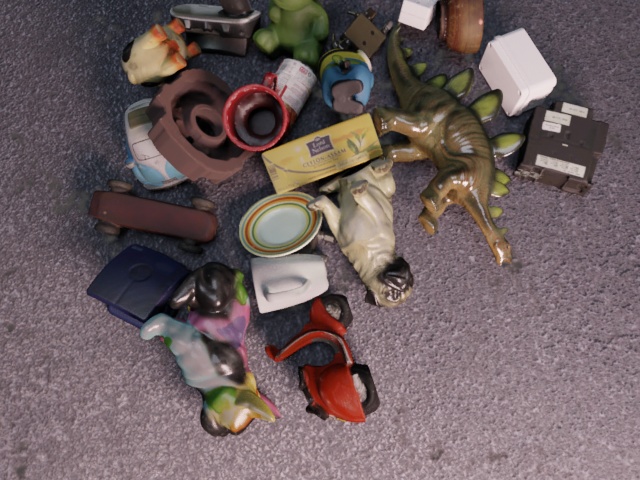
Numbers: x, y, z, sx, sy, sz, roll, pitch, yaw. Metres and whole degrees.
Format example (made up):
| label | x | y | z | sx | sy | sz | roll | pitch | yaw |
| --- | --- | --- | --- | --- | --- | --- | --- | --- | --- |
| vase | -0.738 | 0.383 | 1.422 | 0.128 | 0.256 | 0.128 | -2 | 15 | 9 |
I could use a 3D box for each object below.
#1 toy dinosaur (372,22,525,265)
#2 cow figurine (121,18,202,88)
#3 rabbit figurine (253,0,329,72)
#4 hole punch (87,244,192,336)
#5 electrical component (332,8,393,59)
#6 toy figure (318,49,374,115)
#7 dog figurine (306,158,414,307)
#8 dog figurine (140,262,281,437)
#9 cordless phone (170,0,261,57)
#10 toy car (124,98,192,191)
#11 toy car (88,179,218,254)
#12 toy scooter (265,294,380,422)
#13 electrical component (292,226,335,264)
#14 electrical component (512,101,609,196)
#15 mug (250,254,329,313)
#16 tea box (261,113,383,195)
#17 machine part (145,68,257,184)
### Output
| label | x | y | z | sx | sy | sz | roll | pitch | yaw |
| --- | --- | --- | --- | --- | --- | --- | --- | --- | --- |
| toy dinosaur | 0.182 | -0.172 | 0.828 | 0.199 | 0.105 | 0.471 | -22 | 68 | -10 |
| cow figurine | -0.263 | -0.295 | 0.869 | 0.127 | 0.195 | 0.085 | -26 | 115 | 14 |
| rabbit figurine | -0.028 | -0.377 | 0.864 | 0.121 | 0.170 | 0.159 | 34 | 80 | 12 |
| hole punch | -0.264 | 0.068 | 0.800 | 0.142 | 0.092 | 0.116 | 22 | 73 | 14 |
| electrical component | 0.067 | -0.348 | 0.917 | 0.078 | 0.045 | 0.102 | 34 | 81 | -16 |
| toy figure | 0.037 | -0.249 | 0.830 | 0.089 | 0.082 | 0.180 | 22 | 32 | -7 |
| dog figurine | 0.086 | -0.012 | 0.805 | 0.172 | 0.121 | 0.190 | -45 | 112 | -43 |
| dog figurine | -0.125 | 0.160 | 0.754 | 0.219 | 0.108 | 0.191 | 40 | 78 | 10 |
| cordless phone | -0.182 | -0.387 | 0.874 | 0.147 | 0.184 | 0.088 | 9 | 79 | 7 |
| toy car | -0.264 | -0.169 | 0.860 | 0.109 | 0.103 | 0.161 | -16 | 75 | -1 |
| toy car | -0.261 | -0.037 | 0.846 | 0.202 | 0.053 | 0.089 | 11 | 86 | 4 |
| toy scooter | -0.001 | 0.174 | 0.753 | 0.135 | 0.075 | 0.184 | -18 | 70 | -1 |
| electrical component | -0.026 | 0.001 | 0.831 | 0.094 | 0.021 | 0.063 | 18 | 76 | 10 |
| electrical component | 0.370 | -0.146 | 0.823 | 0.115 | 0.058 | 0.134 | 19 | 76 | 8 |
| mug | -0.042 | 0.058 | 0.776 | 0.107 | 0.109 | 0.080 | -12 | 99 | -7 |
| tea box | 0.000 | -0.131 | 0.821 | 0.170 | 0.098 | 0.068 | -22 | 100 | -3 |
| machine part | -0.179 | -0.173 | 0.828 | 0.056 | 0.179 | 0.179 | -29 | 67 | 43 |
